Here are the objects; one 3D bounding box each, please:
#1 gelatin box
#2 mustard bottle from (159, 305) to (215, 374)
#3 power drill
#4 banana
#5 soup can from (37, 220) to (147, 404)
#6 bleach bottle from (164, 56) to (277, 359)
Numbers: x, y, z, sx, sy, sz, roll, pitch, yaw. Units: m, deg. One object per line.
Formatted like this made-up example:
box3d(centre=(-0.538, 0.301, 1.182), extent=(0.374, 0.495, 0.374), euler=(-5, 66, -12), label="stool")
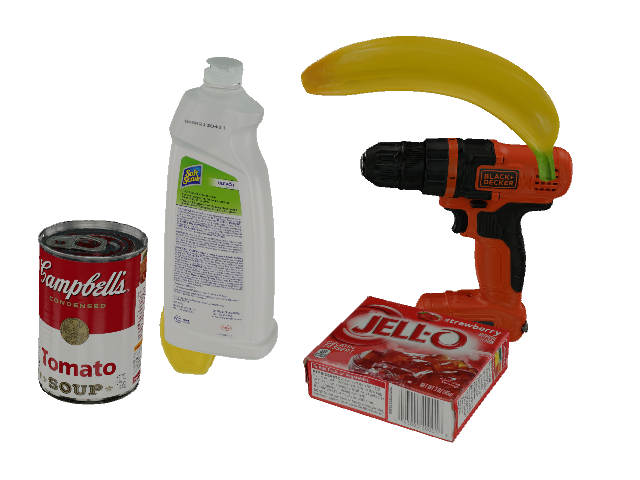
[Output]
box3d(centre=(0.047, 0.066, 0.576), extent=(0.089, 0.030, 0.073), euler=(13, 32, 29), label="gelatin box")
box3d(centre=(-0.116, 0.051, 1.134), extent=(0.058, 0.096, 0.191), euler=(2, 30, 9), label="mustard bottle")
box3d(centre=(0.124, -0.002, 0.959), extent=(0.184, 0.188, 0.057), euler=(3, 26, 2), label="power drill")
box3d(centre=(0.088, -0.103, 0.731), extent=(0.197, 0.069, 0.037), euler=(19, -1, -11), label="banana")
box3d(centre=(-0.148, 0.045, 0.688), extent=(0.068, 0.102, 0.068), euler=(6, 20, -2), label="soup can")
box3d(centre=(-0.079, -0.027, 0.898), extent=(0.102, 0.251, 0.068), euler=(9, 24, 7), label="bleach bottle")
